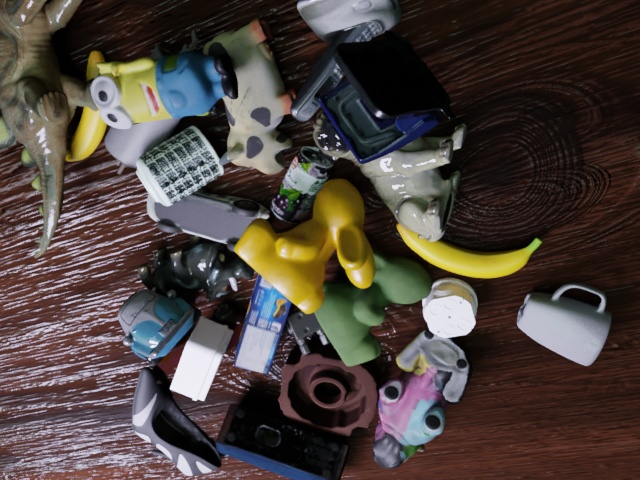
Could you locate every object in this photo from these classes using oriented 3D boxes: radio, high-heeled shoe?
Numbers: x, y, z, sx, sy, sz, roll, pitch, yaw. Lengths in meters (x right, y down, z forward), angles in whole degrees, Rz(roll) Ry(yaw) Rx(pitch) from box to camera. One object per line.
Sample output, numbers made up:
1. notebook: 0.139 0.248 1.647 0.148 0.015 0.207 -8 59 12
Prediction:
1. radio: -0.066 0.364 0.939 0.230 0.073 0.131 16 149 5
2. high-heeled shoe: -0.264 0.346 1.010 0.145 0.086 0.248 5 120 9

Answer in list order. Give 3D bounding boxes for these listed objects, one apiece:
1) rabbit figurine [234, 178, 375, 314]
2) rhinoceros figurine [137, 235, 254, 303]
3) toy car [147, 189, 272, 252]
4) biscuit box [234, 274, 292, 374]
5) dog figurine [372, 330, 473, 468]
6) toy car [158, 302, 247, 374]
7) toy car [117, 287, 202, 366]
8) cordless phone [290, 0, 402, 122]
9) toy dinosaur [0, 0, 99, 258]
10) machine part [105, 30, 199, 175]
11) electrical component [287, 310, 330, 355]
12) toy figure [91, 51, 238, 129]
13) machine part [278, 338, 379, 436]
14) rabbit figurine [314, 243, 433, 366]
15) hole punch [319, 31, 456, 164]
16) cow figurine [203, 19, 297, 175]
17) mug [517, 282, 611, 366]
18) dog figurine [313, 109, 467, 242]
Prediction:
1. rabbit figurine: -0.001 -0.002 0.698 0.163 0.121 0.173 34 79 29
2. rhinoceros figurine: -0.197 0.052 0.857 0.190 0.073 0.112 -14 110 20
3. toy car: -0.168 -0.037 0.816 0.202 0.056 0.073 15 111 9
4. biscuit box: -0.080 0.104 0.836 0.059 0.063 0.202 16 107 -8
5. dog figurine: 0.151 0.264 0.855 0.109 0.191 0.219 29 150 19
6. toy car: -0.198 0.176 0.926 0.202 0.053 0.089 -28 115 20
7. toy car: -0.259 0.124 0.835 0.103 0.109 0.162 45 159 -9
8. cordless phone: 0.006 -0.227 0.621 0.089 0.146 0.184 38 102 12
9. toy dinosaur: -0.398 -0.202 0.752 0.199 0.105 0.470 2 99 32
10. machine part: -0.231 -0.184 0.752 0.079 0.079 0.243 40 117 -6
11. electrical component: -0.023 0.130 0.855 0.063 0.021 0.094 -23 86 -13
12. toy figure: -0.189 -0.183 0.657 0.180 0.089 0.082 -10 98 8
13. machine part: 0.016 0.246 0.903 0.179 0.056 0.179 5 116 10
14. rabbit figurine: 0.075 0.073 0.795 0.170 0.121 0.159 -30 98 5
15. hole punch: 0.071 -0.160 0.615 0.142 0.116 0.092 58 149 23
16. cow figurine: -0.093 -0.178 0.718 0.127 0.085 0.194 -16 112 14
17. mug: 0.337 0.107 0.745 0.107 0.081 0.109 20 122 15
18. dog figurine: 0.083 -0.089 0.716 0.191 0.121 0.172 12 109 22
